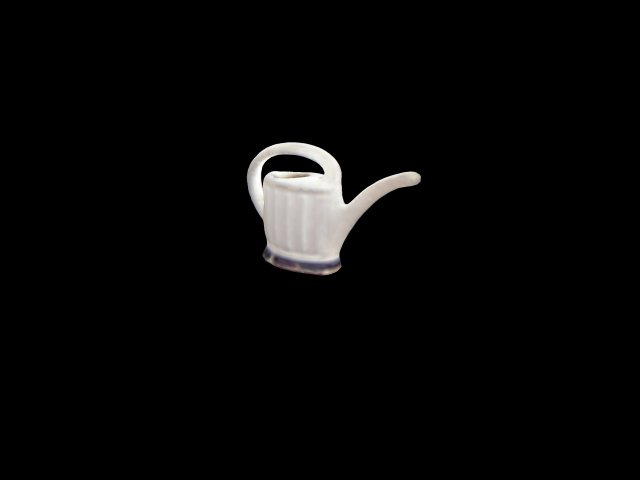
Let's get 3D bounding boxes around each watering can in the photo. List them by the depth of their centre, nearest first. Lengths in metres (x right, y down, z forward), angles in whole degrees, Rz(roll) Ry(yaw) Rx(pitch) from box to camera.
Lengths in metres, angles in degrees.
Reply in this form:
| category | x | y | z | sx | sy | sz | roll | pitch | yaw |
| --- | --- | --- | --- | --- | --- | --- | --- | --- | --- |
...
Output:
| category | x | y | z | sx | sy | sz | roll | pitch | yaw |
| --- | --- | --- | --- | --- | --- | --- | --- | --- | --- |
| watering can | 0.003 | -0.043 | 0.850 | 0.349 | 0.221 | 0.105 | 16 | 24 | 38 |
